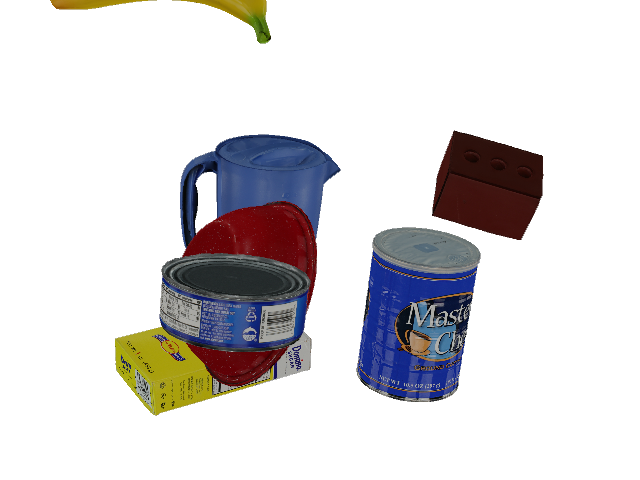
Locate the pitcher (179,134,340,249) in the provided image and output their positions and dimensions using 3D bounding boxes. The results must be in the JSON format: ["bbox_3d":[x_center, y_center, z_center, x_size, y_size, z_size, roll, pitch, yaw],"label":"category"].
[{"bbox_3d":[-0.076,0.001,1.291,0.149,0.243,0.144,18,26,28],"label":"pitcher"}]

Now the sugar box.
[{"bbox_3d":[-0.107,0.113,1.071,0.175,0.048,0.093,-16,33,-28],"label":"sugar box"}]

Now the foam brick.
[{"bbox_3d":[0.134,-0.044,0.855,0.078,0.051,0.053,15,44,-2],"label":"foam brick"}]

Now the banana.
[{"bbox_3d":[-0.125,-0.207,0.879,0.198,0.069,0.037,11,-41,15],"label":"banana"}]

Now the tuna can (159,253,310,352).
[{"bbox_3d":[-0.050,0.035,0.617,0.086,0.034,0.086,6,14,-2],"label":"tuna can"}]

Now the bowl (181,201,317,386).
[{"bbox_3d":[-0.074,0.035,0.874,0.055,0.162,0.162,22,-13,-34],"label":"bowl"}]

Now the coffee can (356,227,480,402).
[{"bbox_3d":[0.093,0.070,1.033,0.103,0.140,0.103,6,21,-2],"label":"coffee can"}]
